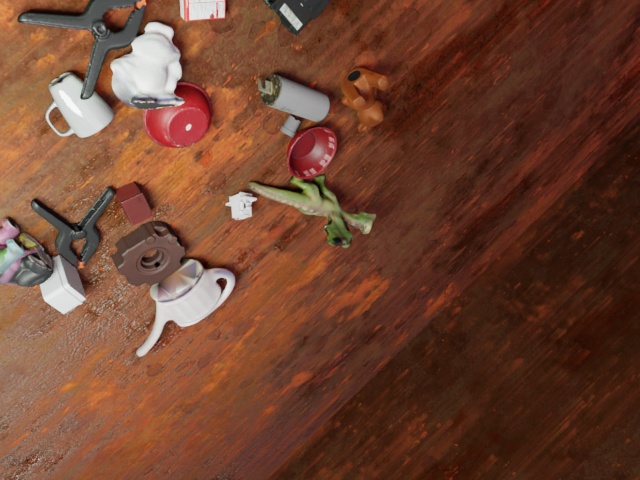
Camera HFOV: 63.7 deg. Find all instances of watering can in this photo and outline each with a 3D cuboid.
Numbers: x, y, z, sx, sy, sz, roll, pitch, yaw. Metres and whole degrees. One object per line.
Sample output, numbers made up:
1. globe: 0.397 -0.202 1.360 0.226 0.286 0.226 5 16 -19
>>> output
1. watering can: -0.395 0.181 1.426 0.350 0.106 0.219 -36 142 -12

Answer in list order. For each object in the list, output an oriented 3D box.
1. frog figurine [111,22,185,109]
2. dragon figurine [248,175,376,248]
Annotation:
1. frog figurine: -0.338 -0.339 1.006 0.138 0.122 0.159 -8 95 -31
2. dragon figurine: 0.004 -0.073 1.456 0.411 0.247 0.120 -3 132 -44
